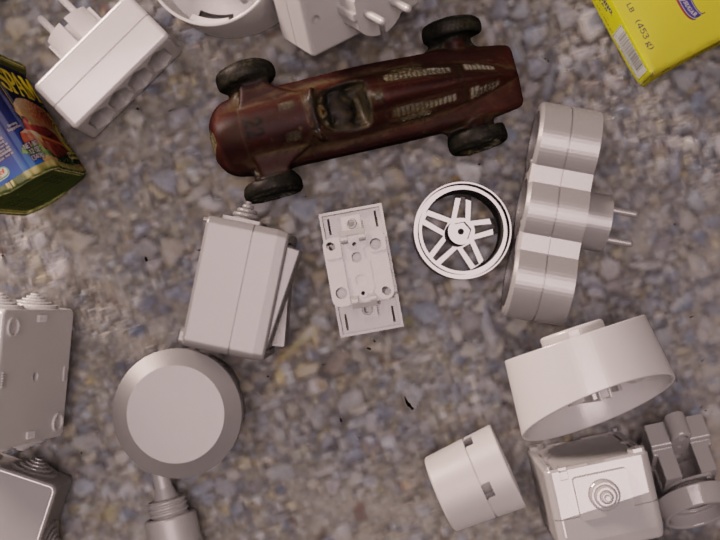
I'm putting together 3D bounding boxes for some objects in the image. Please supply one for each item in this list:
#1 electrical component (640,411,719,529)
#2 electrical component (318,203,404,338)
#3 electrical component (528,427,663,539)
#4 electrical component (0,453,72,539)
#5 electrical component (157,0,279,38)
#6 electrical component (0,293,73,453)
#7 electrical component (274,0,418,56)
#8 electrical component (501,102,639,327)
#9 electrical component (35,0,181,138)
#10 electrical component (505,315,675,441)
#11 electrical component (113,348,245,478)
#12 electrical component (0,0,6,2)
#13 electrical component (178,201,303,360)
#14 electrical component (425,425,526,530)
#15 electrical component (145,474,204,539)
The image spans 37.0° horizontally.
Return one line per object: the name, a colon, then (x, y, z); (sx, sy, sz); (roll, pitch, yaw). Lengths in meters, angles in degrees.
electrical component: (0.201, 0.127, 0.668); (0.048, 0.066, 0.055); (-12, 56, 1)
electrical component: (0.000, 0.000, 0.677); (0.042, 0.064, 0.081); (-11, 88, 3)
electrical component: (0.143, 0.138, 0.654); (0.062, 0.096, 0.061); (-12, 90, 1)
electrical component: (-0.241, 0.162, 0.687); (0.100, 0.048, 0.099); (18, 90, 1)
electrical component: (-0.087, -0.201, 0.693); (0.099, 0.064, 0.099); (2, 97, 13)
electrical component: (-0.221, 0.063, 0.664); (0.048, 0.100, 0.099); (5, 89, 14)
electrical component: (0.001, -0.167, 0.658); (0.083, 0.047, 0.076); (-31, 44, -20)
electrical component: (0.138, -0.032, 0.679); (0.074, 0.052, 0.138); (10, 89, 2)
electrical component: (-0.174, -0.143, 0.691); (0.083, 0.047, 0.075); (-45, 88, 0)
electrical component: (0.139, 0.066, 0.658); (0.099, 0.099, 0.064); (-18, 83, 1)
electrical component: (-0.113, 0.089, 0.684); (0.080, 0.051, 0.080); (0, 89, 1)
electrical component: (-0.294, -0.220, 0.690); (0.109, 0.056, 0.108); (-12, 89, 1)
electrical component: (-0.070, 0.006, 0.679); (0.061, 0.062, 0.096); (12, 89, 2)
electrical component: (0.072, 0.132, 0.678); (0.047, 0.055, 0.055); (-24, 89, 4)
electrical component: (-0.122, 0.159, 0.691); (0.035, 0.035, 0.061); (-13, 86, 1)
